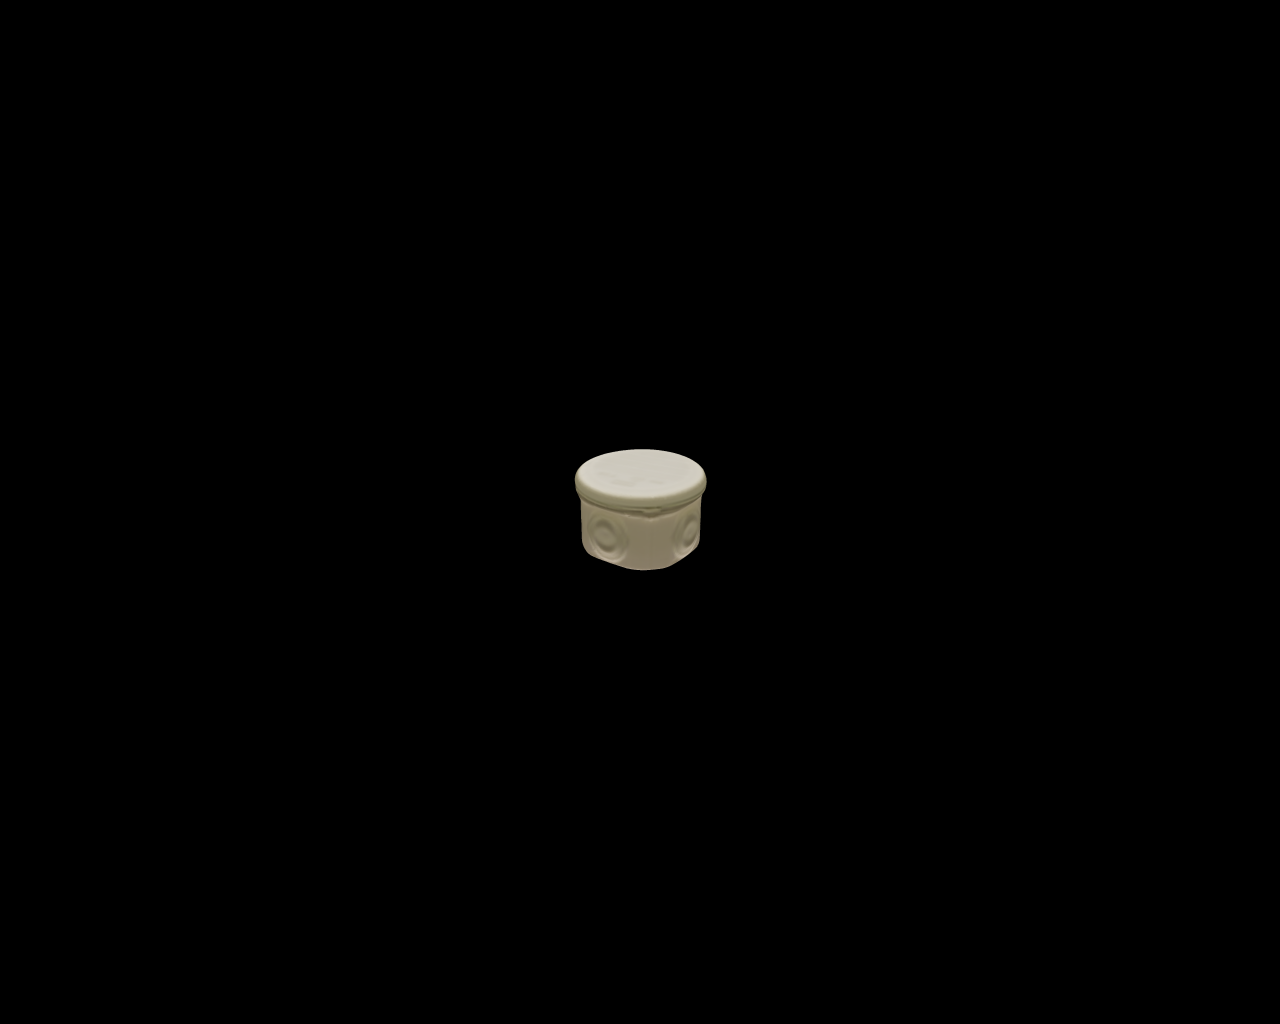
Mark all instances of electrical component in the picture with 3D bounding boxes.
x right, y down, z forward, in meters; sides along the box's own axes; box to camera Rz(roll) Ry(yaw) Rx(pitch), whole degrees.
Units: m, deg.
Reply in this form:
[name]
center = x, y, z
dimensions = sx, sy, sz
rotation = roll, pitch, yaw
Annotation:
[electrical component]
center = 0.001, -0.003, 0.650
dimensions = 0.080, 0.050, 0.080
rotation = 0, 24, 0
